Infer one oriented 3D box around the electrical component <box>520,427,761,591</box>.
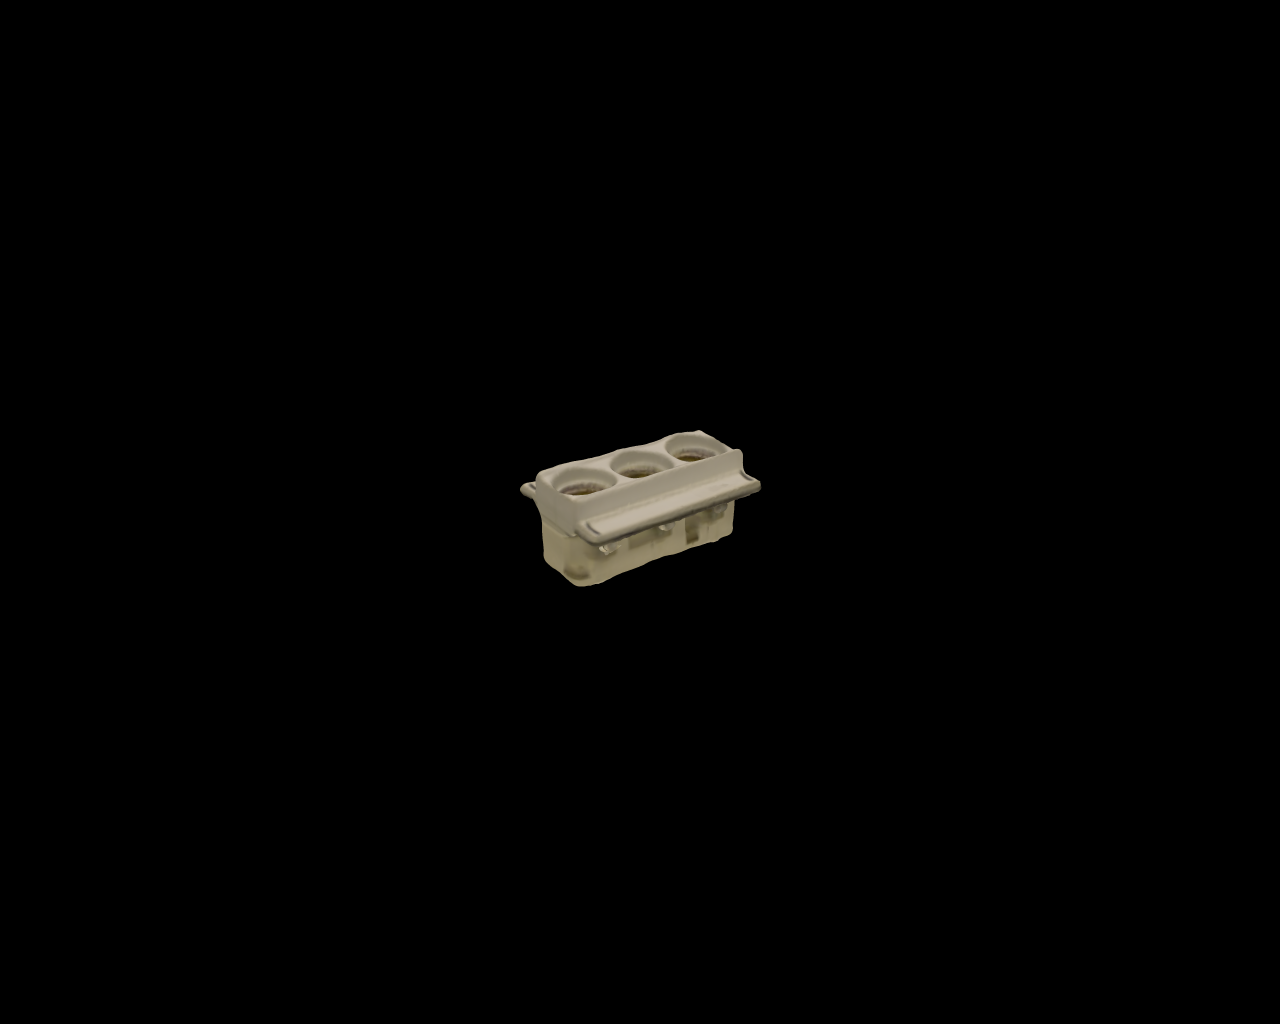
[{"bbox_3d":[0.001,-0.003,0.650,0.121,0.063,0.079,-18,32,-31],"label":"electrical component"}]
